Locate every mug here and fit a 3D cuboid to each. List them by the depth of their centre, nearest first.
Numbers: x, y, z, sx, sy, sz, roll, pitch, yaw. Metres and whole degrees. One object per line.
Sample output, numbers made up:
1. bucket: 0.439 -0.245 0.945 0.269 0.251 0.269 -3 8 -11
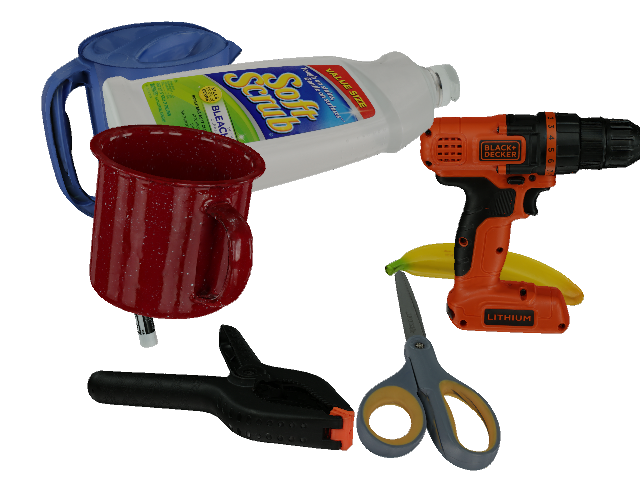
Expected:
1. mug: -0.073 -0.005 0.570 0.093 0.081 0.117 -10 29 -40

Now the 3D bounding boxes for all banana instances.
1. banana: 0.168 0.033 1.091 0.198 0.037 0.069 7 36 11

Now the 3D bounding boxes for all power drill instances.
1. power drill: 0.177 -0.017 0.905 0.184 0.188 0.057 1 17 10

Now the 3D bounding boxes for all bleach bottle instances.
1. bleach bottle: -0.022 -0.093 0.770 0.250 0.102 0.068 -15 -28 -14

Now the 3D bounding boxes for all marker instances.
1. marker: -0.193 0.055 1.134 0.020 0.121 0.020 -8 18 2

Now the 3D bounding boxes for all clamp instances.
1. clamp: -0.056 0.117 0.853 0.210 0.036 0.164 12 20 29

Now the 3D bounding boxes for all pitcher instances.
1. pitcher: -0.154 -0.070 0.986 0.149 0.243 0.145 5 28 11

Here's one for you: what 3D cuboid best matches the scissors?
1. scissors: 0.050 0.081 0.707 0.096 0.016 0.202 -6 34 -19
